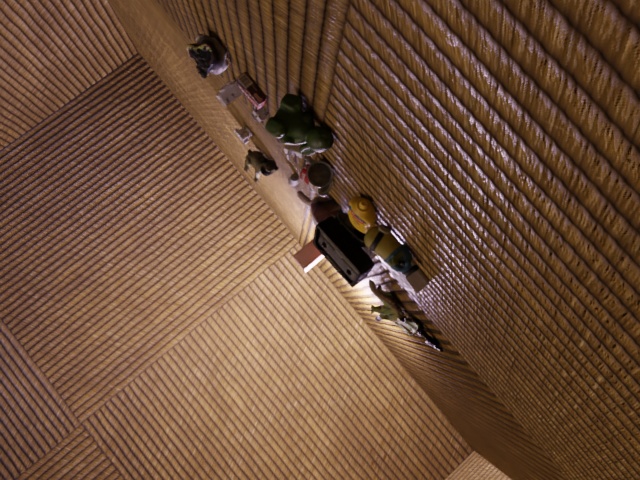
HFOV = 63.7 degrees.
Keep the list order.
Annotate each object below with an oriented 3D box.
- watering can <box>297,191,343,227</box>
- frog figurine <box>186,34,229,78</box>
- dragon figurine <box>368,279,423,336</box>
[{"bbox_3d":[0.006,-0.100,1.978,0.351,0.104,0.220,48,171,20],"label":"watering can"},{"bbox_3d":[-0.360,-0.623,1.720,0.137,0.121,0.163,43,-151,-10],"label":"frog figurine"},{"bbox_3d":[0.334,0.306,2.184,0.245,0.123,0.402,26,163,29],"label":"dragon figurine"}]
